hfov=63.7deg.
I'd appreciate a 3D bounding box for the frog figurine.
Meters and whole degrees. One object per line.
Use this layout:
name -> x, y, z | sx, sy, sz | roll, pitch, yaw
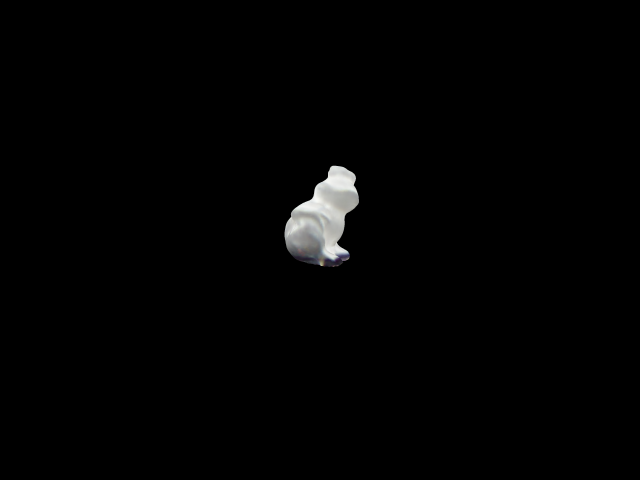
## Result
frog figurine -> 0.003, -0.043, 0.850 | 0.122, 0.159, 0.138 | 2, 4, 34
